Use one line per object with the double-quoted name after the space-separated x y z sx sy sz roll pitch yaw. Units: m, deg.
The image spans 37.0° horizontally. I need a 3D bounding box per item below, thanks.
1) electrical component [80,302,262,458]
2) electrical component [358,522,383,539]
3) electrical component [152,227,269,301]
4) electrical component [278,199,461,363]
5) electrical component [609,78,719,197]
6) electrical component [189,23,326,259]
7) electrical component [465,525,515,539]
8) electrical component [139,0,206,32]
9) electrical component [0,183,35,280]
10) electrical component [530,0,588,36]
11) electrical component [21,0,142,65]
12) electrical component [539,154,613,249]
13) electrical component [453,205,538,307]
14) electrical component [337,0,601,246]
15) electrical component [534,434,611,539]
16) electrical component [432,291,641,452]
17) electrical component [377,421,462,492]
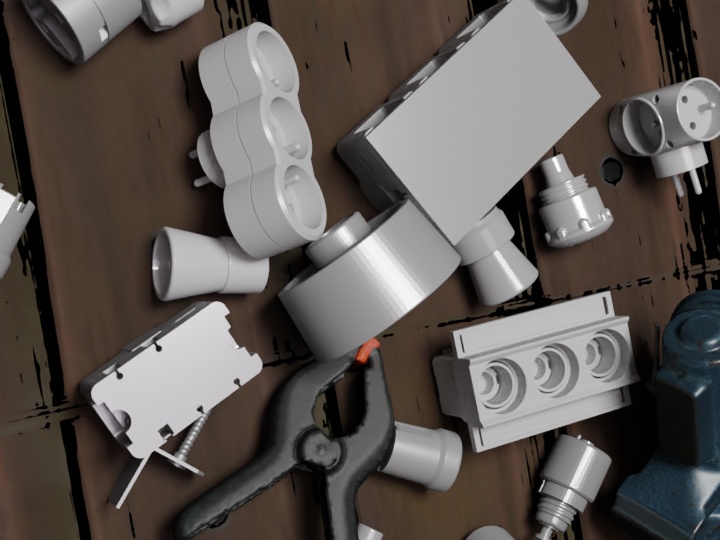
-0.112 0.062 0.629 0.089 0.056 0.050 -36 102 -19 "electrical component"
-0.006 0.191 0.675 0.043 0.043 0.062 30 76 -19 "electrical component"
-0.088 -0.003 0.650 0.065 0.044 0.044 1 88 -27 "electrical component"
0.000 0.000 0.652 0.108 0.108 0.060 -38 96 -19 "electrical component"
0.221 -0.090 0.759 0.044 0.077 0.079 -21 96 -22 "electrical component"
-0.073 -0.072 0.646 0.052 0.074 0.138 13 61 -60 "electrical component"
0.095 0.198 0.701 0.040 0.078 0.040 -4 104 -17 "electrical component"
-0.107 -0.174 0.646 0.062 0.043 0.043 -36 101 -21 "electrical component"
-0.209 -0.023 0.602 0.040 0.040 0.046 30 72 -19 "electrical component"
0.132 -0.190 0.731 0.048 0.066 0.055 39 42 -16 "electrical component"
-0.159 -0.154 0.618 0.047 0.055 0.055 -43 104 -22 "electrical component"
0.144 -0.049 0.745 0.048 0.048 0.062 -22 90 -21 "electrical component"
0.087 -0.010 0.719 0.045 0.045 0.055 -35 101 -19 "electrical component"
0.070 -0.096 0.705 0.150 0.062 0.089 -45 104 -18 "electrical component"
0.142 0.150 0.739 0.040 0.040 0.078 32 77 -18 "electrical component"
0.115 0.065 0.718 0.121 0.063 0.078 -13 93 -22 "electrical component"
0.037 0.119 0.698 0.046 0.040 0.040 17 82 -16 "electrical component"
